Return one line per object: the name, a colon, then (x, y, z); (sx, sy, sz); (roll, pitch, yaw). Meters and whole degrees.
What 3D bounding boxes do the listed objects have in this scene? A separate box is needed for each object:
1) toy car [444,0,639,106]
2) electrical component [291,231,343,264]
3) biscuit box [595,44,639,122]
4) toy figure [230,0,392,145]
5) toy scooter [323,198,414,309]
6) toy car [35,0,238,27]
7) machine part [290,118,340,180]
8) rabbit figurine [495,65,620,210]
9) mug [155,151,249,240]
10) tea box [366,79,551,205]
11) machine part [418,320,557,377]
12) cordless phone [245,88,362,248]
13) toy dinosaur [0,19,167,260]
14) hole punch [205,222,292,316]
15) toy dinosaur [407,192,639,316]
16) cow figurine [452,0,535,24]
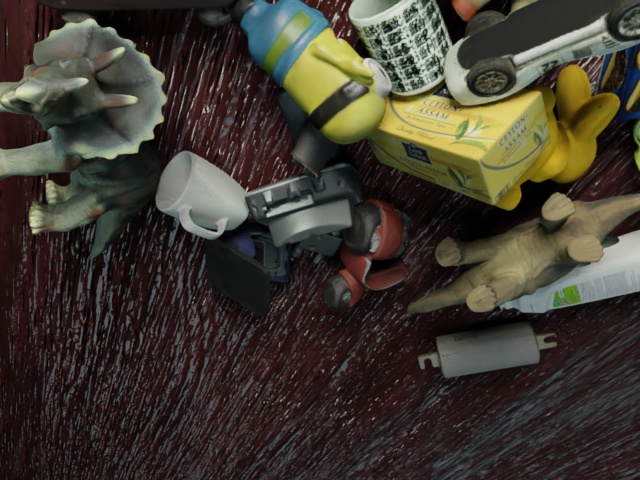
toy car: (0.203, -0.180, 0.462); (0.202, 0.073, 0.056); (-17, 146, 34)
electrical component: (-0.002, -0.002, 0.788); (0.063, 0.021, 0.094); (18, 133, -18)
biscuit box: (0.341, -0.221, 0.544); (0.063, 0.059, 0.202); (-7, 136, 6)
toy figure: (-0.009, -0.173, 0.533); (0.180, 0.082, 0.089); (37, 123, -4)
toy scooter: (0.085, 0.021, 0.775); (0.135, 0.075, 0.183); (-4, 128, -31)
toy car: (-0.173, -0.248, 0.506); (0.202, 0.053, 0.089); (-1, 157, 1)
machine part: (0.011, -0.136, 0.602); (0.084, 0.039, 0.138); (23, 96, -25)
rabbit figurine: (0.262, -0.121, 0.631); (0.173, 0.122, 0.162); (11, 127, -32)
mug: (-0.141, -0.048, 0.684); (0.107, 0.110, 0.081); (23, 125, -41)
tea box: (0.135, -0.113, 0.558); (0.098, 0.170, 0.068); (-47, 132, -13)
machine part: (0.297, 0.195, 0.963); (0.243, 0.079, 0.079); (-12, 135, 11)
cordless phone: (-0.037, -0.094, 0.667); (0.147, 0.089, 0.184); (-15, 123, 14)
toy dinosaur: (-0.251, -0.091, 0.616); (0.192, 0.131, 0.404); (-9, 158, -5)
hole punch: (-0.102, 0.031, 0.788); (0.116, 0.092, 0.142); (26, 141, 16)
toy dinosaur: (0.258, 0.036, 0.732); (0.198, 0.105, 0.471); (-2, 161, -43)
cow figurine: (0.166, -0.264, 0.482); (0.194, 0.085, 0.127); (33, 132, -30)
